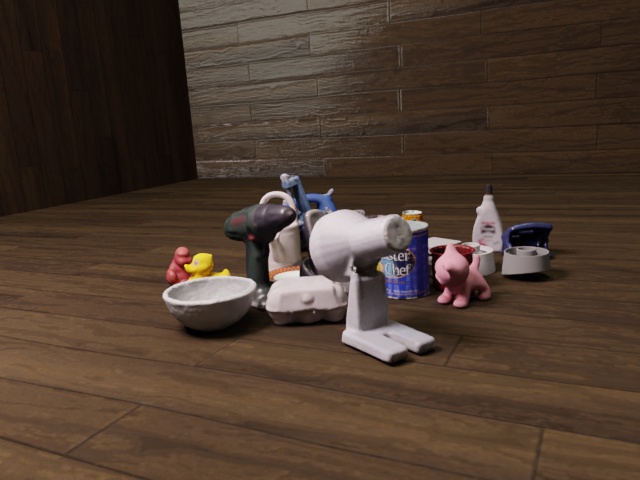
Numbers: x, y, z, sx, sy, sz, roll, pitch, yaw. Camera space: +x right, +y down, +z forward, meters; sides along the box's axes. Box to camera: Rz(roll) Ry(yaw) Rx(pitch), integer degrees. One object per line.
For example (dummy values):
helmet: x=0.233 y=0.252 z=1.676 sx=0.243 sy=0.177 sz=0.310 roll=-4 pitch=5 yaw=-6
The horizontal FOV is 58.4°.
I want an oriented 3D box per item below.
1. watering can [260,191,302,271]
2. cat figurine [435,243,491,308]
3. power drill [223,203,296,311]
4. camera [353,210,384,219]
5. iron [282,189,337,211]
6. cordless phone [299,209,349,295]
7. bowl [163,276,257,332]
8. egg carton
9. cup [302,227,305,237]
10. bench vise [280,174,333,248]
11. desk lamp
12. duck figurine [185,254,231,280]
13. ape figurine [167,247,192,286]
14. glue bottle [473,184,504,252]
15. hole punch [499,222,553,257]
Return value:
watering can: x=-0.097 y=-0.020 z=1.382 sx=0.101 sy=0.194 sz=0.172 roll=-7 pitch=13 yaw=-15
cat figurine: x=0.263 y=0.062 z=1.076 sx=0.128 sy=0.118 sz=0.067 roll=-13 pitch=15 yaw=-37
power drill: x=-0.112 y=0.027 z=1.136 sx=0.076 sy=0.208 sz=0.228 roll=-13 pitch=15 yaw=-37
camera: x=0.126 y=-0.039 z=1.632 sx=0.143 sy=0.101 sz=0.137 roll=-3 pitch=12 yaw=3
iron: x=-0.054 y=-0.075 z=1.754 sx=0.259 sy=0.141 sz=0.118 roll=-10 pitch=14 yaw=-28
cordless phone: x=0.023 y=0.024 z=1.164 sx=0.093 sy=0.185 sz=0.148 roll=5 pitch=15 yaw=36
bowl: x=-0.196 y=0.121 z=1.039 sx=0.167 sy=0.075 sz=0.167 roll=-3 pitch=12 yaw=1
egg carton: x=-0.024 y=0.110 z=1.053 sx=0.150 sy=0.069 sz=0.107 roll=-4 pitch=12 yaw=-1
cup: x=0.014 y=0.005 z=1.471 sx=0.117 sy=0.095 sz=0.092 roll=5 pitch=15 yaw=36
bench vise: x=-0.055 y=-0.082 z=1.598 sx=0.121 sy=0.220 sz=0.208 roll=3 pitch=14 yaw=28
desk lamp: x=0.082 y=0.059 z=0.915 sx=0.118 sy=0.214 sz=0.202 roll=-12 pitch=15 yaw=-34
duck figurine: x=-0.250 y=0.071 z=1.261 sx=0.105 sy=0.086 sz=0.077 roll=-7 pitch=13 yaw=-15
ape figurine: x=-0.314 y=0.062 z=1.309 sx=0.078 sy=0.092 sz=0.076 roll=-7 pitch=13 yaw=-16
glue bottle: x=0.425 y=-0.056 z=1.447 sx=0.078 sy=0.173 sz=0.037 roll=-1 pitch=13 yaw=13
hole punch: x=0.494 y=-0.004 z=1.381 sx=0.108 sy=0.091 sz=0.101 roll=-3 pitch=12 yaw=2
